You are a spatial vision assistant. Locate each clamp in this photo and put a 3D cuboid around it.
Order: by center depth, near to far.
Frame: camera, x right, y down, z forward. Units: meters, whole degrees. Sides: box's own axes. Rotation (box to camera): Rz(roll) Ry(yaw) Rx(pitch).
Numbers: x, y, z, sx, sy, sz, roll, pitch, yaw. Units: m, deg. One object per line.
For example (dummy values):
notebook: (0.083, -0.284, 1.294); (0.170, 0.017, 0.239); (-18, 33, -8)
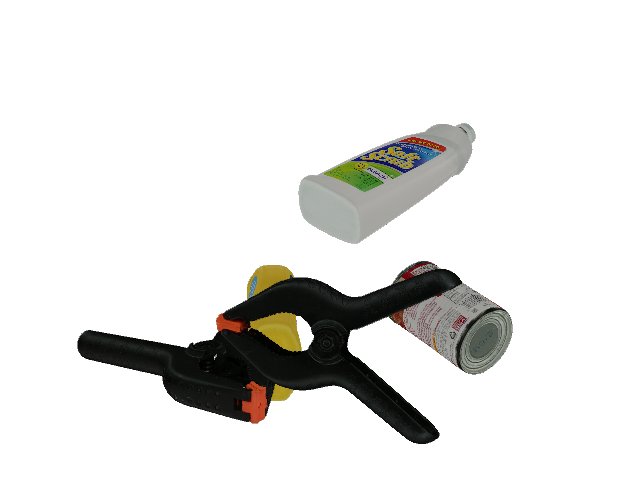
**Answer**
clamp: (0.013, 0.079, 0.744); (0.172, 0.120, 0.039); (0, -3, 15)
clamp: (-0.092, 0.103, 0.915); (0.164, 0.036, 0.210); (-9, 17, -36)

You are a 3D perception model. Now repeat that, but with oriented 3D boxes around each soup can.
soup can: (0.118, 0.070, 0.982); (0.068, 0.068, 0.102); (0, 24, -39)

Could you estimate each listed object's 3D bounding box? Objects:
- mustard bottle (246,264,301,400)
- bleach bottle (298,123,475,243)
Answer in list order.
mustard bottle: (-0.052, 0.081, 1.146); (0.058, 0.096, 0.191); (0, 27, -3)
bleach bottle: (0.095, -0.086, 1.303); (0.103, 0.068, 0.250); (28, 46, 35)
